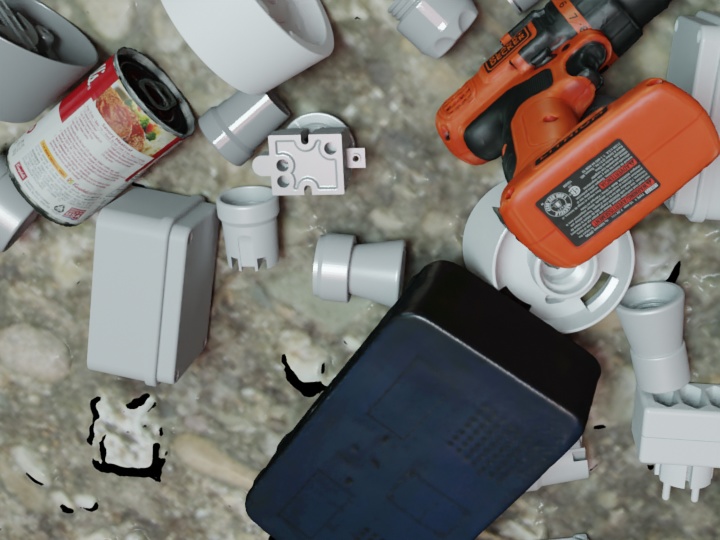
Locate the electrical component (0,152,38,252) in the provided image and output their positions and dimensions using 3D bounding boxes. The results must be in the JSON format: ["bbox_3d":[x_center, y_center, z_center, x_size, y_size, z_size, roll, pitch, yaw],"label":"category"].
[{"bbox_3d":[-0.239,-0.045,0.707,0.047,0.055,0.055,38,109,-10],"label":"electrical component"}]

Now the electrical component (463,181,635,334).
[{"bbox_3d":[0.120,-0.010,0.679,0.099,0.064,0.099,-2,107,-7],"label":"electrical component"}]

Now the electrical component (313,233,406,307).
[{"bbox_3d":[0.000,0.000,0.695,0.055,0.045,0.045,6,109,6],"label":"electrical component"}]

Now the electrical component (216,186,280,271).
[{"bbox_3d":[-0.071,-0.027,0.699,0.040,0.040,0.046,0,115,7],"label":"electrical component"}]

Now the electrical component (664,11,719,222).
[{"bbox_3d":[0.210,-0.089,0.621,0.057,0.078,0.113,5,109,3],"label":"electrical component"}]

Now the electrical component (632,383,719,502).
[{"bbox_3d":[0.214,0.118,0.705,0.066,0.047,0.076,3,109,6],"label":"electrical component"}]

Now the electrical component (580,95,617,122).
[{"bbox_3d":[0.147,-0.075,0.645,0.055,0.047,0.055,-1,116,-3],"label":"electrical component"}]

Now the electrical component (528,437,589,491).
[{"bbox_3d":[0.127,0.126,0.724,0.046,0.040,0.040,-9,107,5],"label":"electrical component"}]

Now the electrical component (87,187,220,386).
[{"bbox_3d":[-0.133,0.010,0.698,0.057,0.078,0.113,11,109,7],"label":"electrical component"}]

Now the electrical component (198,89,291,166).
[{"bbox_3d":[-0.072,-0.095,0.677,0.046,0.040,0.040,-39,99,12],"label":"electrical component"}]

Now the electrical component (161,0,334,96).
[{"bbox_3d":[-0.072,-0.152,0.624,0.060,0.108,0.108,-32,101,22],"label":"electrical component"}]

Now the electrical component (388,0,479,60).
[{"bbox_3d":[0.036,-0.159,0.639,0.062,0.043,0.043,41,108,-6],"label":"electrical component"}]

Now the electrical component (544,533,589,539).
[{"bbox_3d":[0.130,0.228,0.745,0.096,0.061,0.061,-8,107,10],"label":"electrical component"}]

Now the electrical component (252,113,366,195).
[{"bbox_3d":[-0.029,-0.071,0.669,0.066,0.055,0.048,0,108,7],"label":"electrical component"}]

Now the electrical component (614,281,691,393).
[{"bbox_3d":[0.190,0.045,0.689,0.044,0.044,0.065,-12,111,11],"label":"electrical component"}]

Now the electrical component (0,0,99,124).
[{"bbox_3d":[-0.216,-0.138,0.650,0.099,0.099,0.064,45,114,-8],"label":"electrical component"}]
